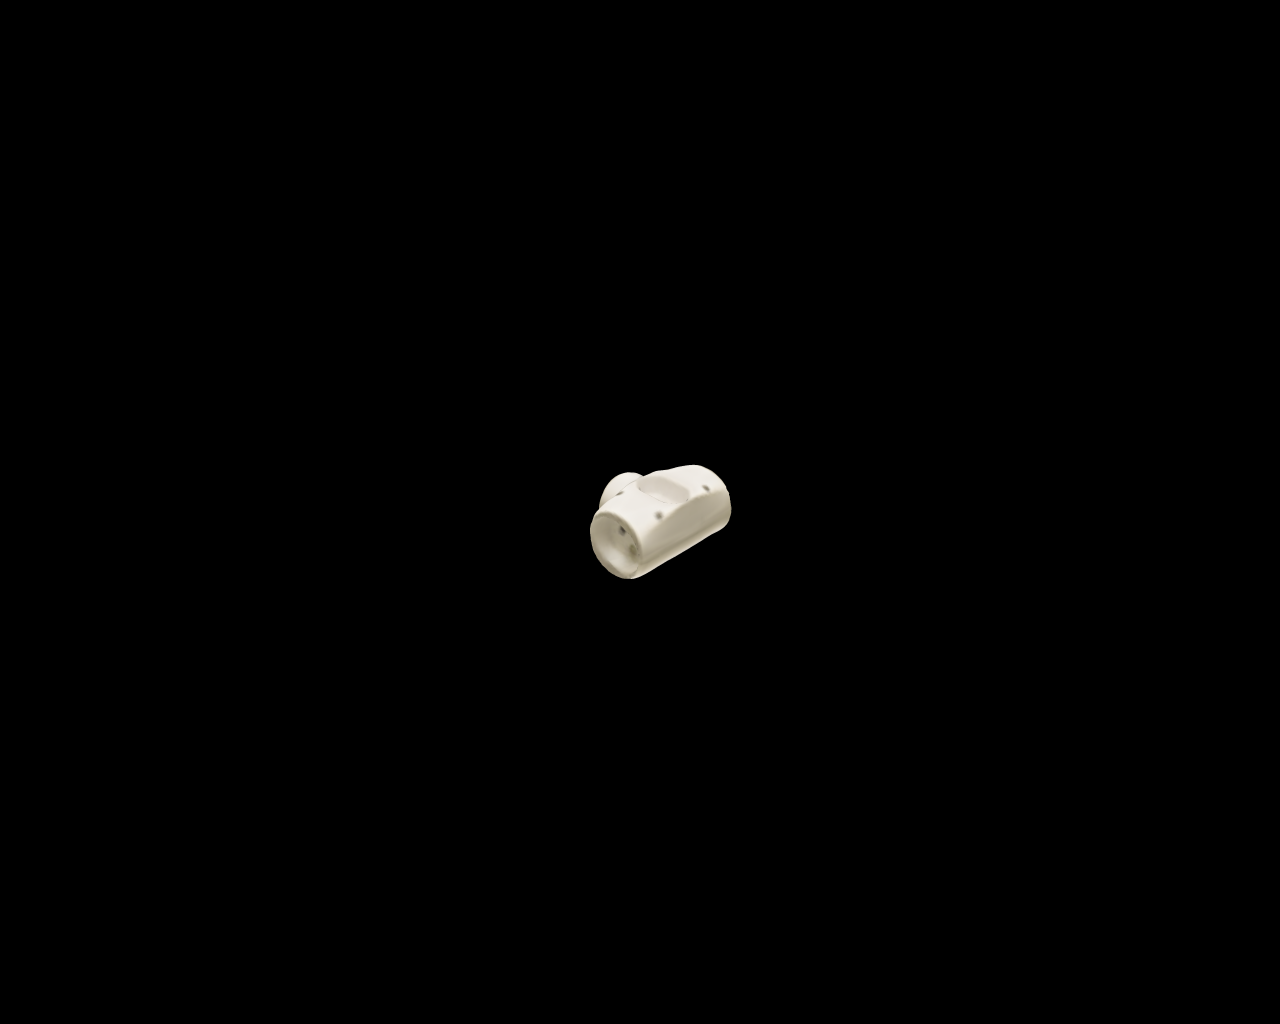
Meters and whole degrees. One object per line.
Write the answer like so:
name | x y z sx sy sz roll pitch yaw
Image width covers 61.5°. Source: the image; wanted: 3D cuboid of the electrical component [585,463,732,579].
electrical component | 0.001 -0.003 0.650 0.077 0.043 0.079 -27 42 -36
